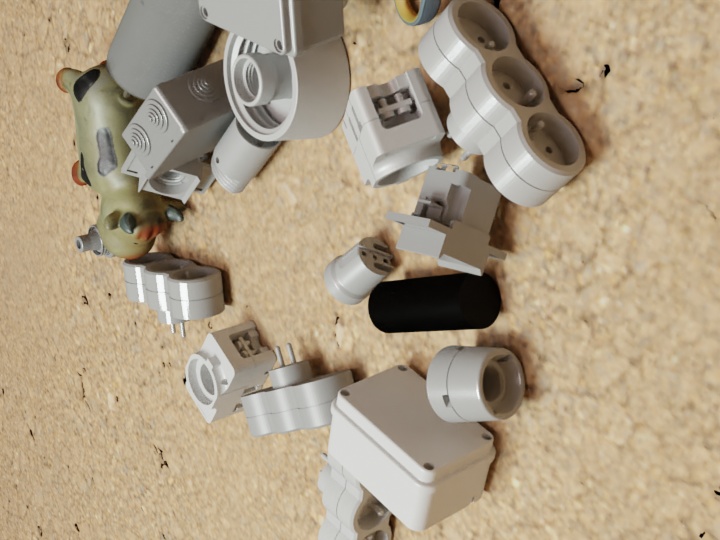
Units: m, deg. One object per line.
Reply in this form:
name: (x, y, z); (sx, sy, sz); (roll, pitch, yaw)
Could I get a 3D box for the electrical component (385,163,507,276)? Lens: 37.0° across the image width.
electrical component: (0.062, -0.035, 0.724); (0.042, 0.081, 0.063); (13, 85, 47)

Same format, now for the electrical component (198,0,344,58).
electrical component: (-0.066, -0.220, 0.757); (0.109, 0.056, 0.108); (31, 137, 39)

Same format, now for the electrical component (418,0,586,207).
electrical component: (0.081, -0.099, 0.693); (0.073, 0.052, 0.138); (-46, 67, 48)

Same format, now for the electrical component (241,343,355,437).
electrical component: (-0.058, 0.100, 0.937); (0.138, 0.052, 0.073); (-18, 87, 52)

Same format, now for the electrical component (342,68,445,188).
electrical component: (0.023, -0.093, 0.742); (0.089, 0.050, 0.055); (121, 128, -80)

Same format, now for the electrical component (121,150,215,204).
electrical component: (-0.174, -0.102, 0.990); (0.042, 0.081, 0.063); (-45, 39, 48)

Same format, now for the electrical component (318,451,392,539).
electrical component: (-0.011, 0.182, 0.908); (0.074, 0.052, 0.138); (33, 127, 40)

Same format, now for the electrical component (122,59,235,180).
electrical component: (-0.148, -0.132, 0.928); (0.048, 0.100, 0.100); (55, 140, 2)

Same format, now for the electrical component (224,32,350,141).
electrical component: (-0.065, -0.153, 0.847); (0.108, 0.060, 0.108); (22, 119, 45)

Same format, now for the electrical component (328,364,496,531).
electrical component: (0.037, 0.130, 0.810); (0.113, 0.078, 0.057); (37, 132, 37)

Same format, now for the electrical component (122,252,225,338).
electrical component: (-0.184, 0.031, 1.067); (0.138, 0.052, 0.073); (15, 115, 48)

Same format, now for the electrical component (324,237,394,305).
electrical component: (0.000, 0.000, 0.841); (0.046, 0.040, 0.040); (-41, 71, 44)

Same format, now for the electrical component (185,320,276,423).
electrical component: (-0.127, 0.098, 1.018); (0.050, 0.056, 0.089); (54, 138, 23)

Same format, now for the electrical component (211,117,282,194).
electrical component: (-0.102, -0.100, 0.926); (0.081, 0.043, 0.043); (-45, 68, 48)

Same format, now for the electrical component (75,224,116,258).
electrical component: (-0.271, -0.033, 1.141); (0.048, 0.062, 0.048); (22, 119, 45)

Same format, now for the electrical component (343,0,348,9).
electrical component: (-0.018, -0.221, 0.780); (0.044, 0.044, 0.065); (53, 143, 24)

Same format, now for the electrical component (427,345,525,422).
electrical component: (0.083, 0.080, 0.756); (0.047, 0.055, 0.055); (-7, 98, 48)
